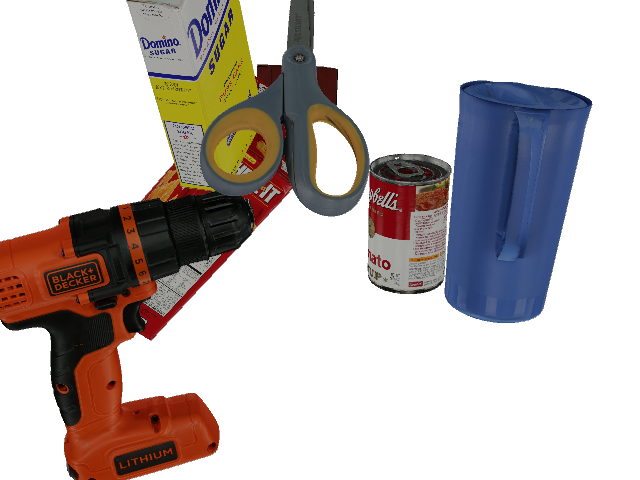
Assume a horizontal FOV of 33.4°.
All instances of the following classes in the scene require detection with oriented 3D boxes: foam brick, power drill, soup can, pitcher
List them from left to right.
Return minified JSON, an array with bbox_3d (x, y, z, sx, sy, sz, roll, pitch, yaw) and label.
[{"bbox_3d":[-0.121,0.064,0.706,0.184,0.187,0.057,-14,27,-7],"label":"power drill"},{"bbox_3d":[-0.025,-0.162,1.152,0.078,0.051,0.053,-1,12,-19],"label":"foam brick"},{"bbox_3d":[0.074,-0.014,0.900,0.068,0.102,0.068,0,25,0],"label":"soup can"},{"bbox_3d":[0.196,-0.038,1.109,0.148,0.243,0.145,-12,25,-40],"label":"pitcher"}]

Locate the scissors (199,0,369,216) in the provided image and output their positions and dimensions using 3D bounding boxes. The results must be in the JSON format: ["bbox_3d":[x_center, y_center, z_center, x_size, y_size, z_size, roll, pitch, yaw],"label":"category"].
[{"bbox_3d":[-0.029,-0.090,0.590,0.096,0.202,0.016,-8,-38,-13],"label":"scissors"}]

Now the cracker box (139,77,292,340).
[{"bbox_3d":[-0.113,-0.035,0.996,0.072,0.214,0.164,36,24,-18],"label":"cracker box"}]

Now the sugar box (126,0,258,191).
[{"bbox_3d":[-0.087,-0.130,0.789,0.048,0.093,0.176,10,-39,14],"label":"sugar box"}]
